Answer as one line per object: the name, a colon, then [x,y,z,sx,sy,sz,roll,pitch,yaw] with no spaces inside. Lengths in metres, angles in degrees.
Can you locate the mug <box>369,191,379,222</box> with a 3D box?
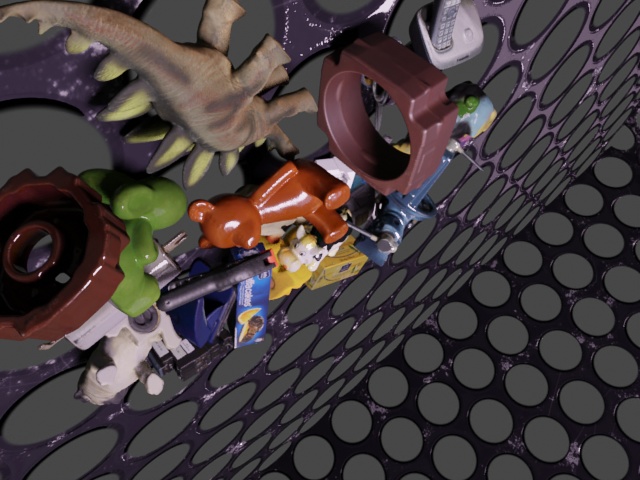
mug: [0.143,-0.093,1.157,0.107,0.080,0.109,-25,-171,0]

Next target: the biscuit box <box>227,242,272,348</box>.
biscuit box: [-0.125,0.098,0.932,0.059,0.063,0.202,-8,134,-20]

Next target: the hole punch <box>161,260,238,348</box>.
hole punch: [-0.210,0.103,0.860,0.092,0.142,0.115,-3,120,-60]

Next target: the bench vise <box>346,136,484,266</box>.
bench vise: [0.154,-0.075,0.927,0.240,0.129,0.223,-51,173,28]

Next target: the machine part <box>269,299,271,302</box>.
machine part: [-0.135,0.114,1.114,0.084,0.039,0.139,-50,159,25]

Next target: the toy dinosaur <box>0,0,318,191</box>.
toy dinosaur: [-0.129,-0.157,0.586,0.198,0.105,0.471,-47,158,5]

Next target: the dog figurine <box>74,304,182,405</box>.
dog figurine: [-0.324,0.174,0.863,0.191,0.121,0.172,-21,-136,48]

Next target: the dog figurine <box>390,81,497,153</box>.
dog figurine: [0.220,-0.203,1.072,0.219,0.108,0.191,-37,-179,-8]

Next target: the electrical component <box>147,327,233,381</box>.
electrical component: [-0.238,0.176,0.946,0.134,0.115,0.058,-29,148,-26]

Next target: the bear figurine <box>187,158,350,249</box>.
bear figurine: [-0.071,-0.034,0.745,0.196,0.132,0.120,-31,149,-23]

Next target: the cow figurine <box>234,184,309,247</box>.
cow figurine: [-0.068,-0.058,0.890,0.127,0.085,0.195,-50,156,25]

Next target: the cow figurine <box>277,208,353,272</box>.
cow figurine: [-0.001,-0.001,0.924,0.098,0.068,0.167,-45,173,33]

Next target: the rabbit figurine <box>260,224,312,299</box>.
rabbit figurine: [-0.061,0.040,1.026,0.173,0.122,0.162,-49,169,-45]

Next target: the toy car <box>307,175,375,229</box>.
toy car: [0.052,-0.074,1.031,0.162,0.103,0.109,-37,155,-23]

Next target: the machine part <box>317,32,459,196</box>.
machine part: [0.094,-0.182,0.793,0.087,0.202,0.200,-38,156,-26]

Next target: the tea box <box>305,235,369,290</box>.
tea box: [0.018,0.037,1.164,0.169,0.098,0.068,-17,145,-50]

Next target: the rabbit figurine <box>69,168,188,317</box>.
rabbit figurine: [-0.241,-0.021,0.661,0.170,0.121,0.159,-55,155,-24]

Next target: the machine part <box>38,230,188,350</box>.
machine part: [-0.281,0.069,0.745,0.243,0.079,0.079,-42,157,-10]

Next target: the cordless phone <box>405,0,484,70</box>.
cordless phone: [0.212,-0.370,0.836,0.146,0.089,0.184,-30,148,-31]

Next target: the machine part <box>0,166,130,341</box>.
machine part: [-0.282,0.015,0.544,0.179,0.179,0.056,-43,158,-4]
